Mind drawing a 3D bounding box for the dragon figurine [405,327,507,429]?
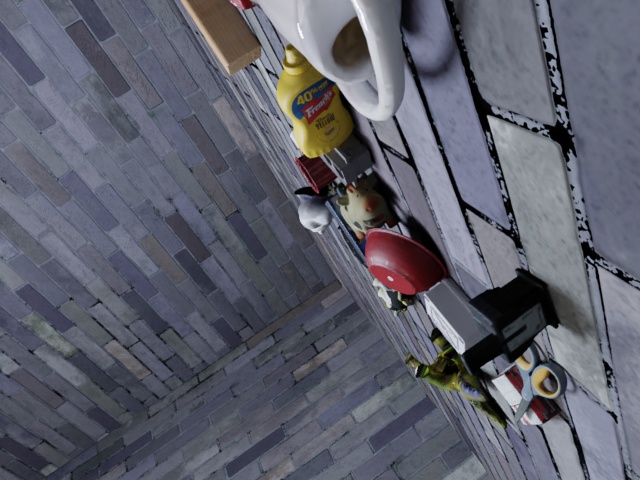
[{"bbox_3d":[0.337,0.331,1.159,0.241,0.122,0.413,40,-178,-13],"label":"dragon figurine"}]

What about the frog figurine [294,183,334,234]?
[{"bbox_3d":[0.004,-0.070,1.387,0.123,0.140,0.156,20,133,31],"label":"frog figurine"}]

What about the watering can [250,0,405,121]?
[{"bbox_3d":[-0.007,-0.241,0.422,0.228,0.104,0.341,55,177,30],"label":"watering can"}]
